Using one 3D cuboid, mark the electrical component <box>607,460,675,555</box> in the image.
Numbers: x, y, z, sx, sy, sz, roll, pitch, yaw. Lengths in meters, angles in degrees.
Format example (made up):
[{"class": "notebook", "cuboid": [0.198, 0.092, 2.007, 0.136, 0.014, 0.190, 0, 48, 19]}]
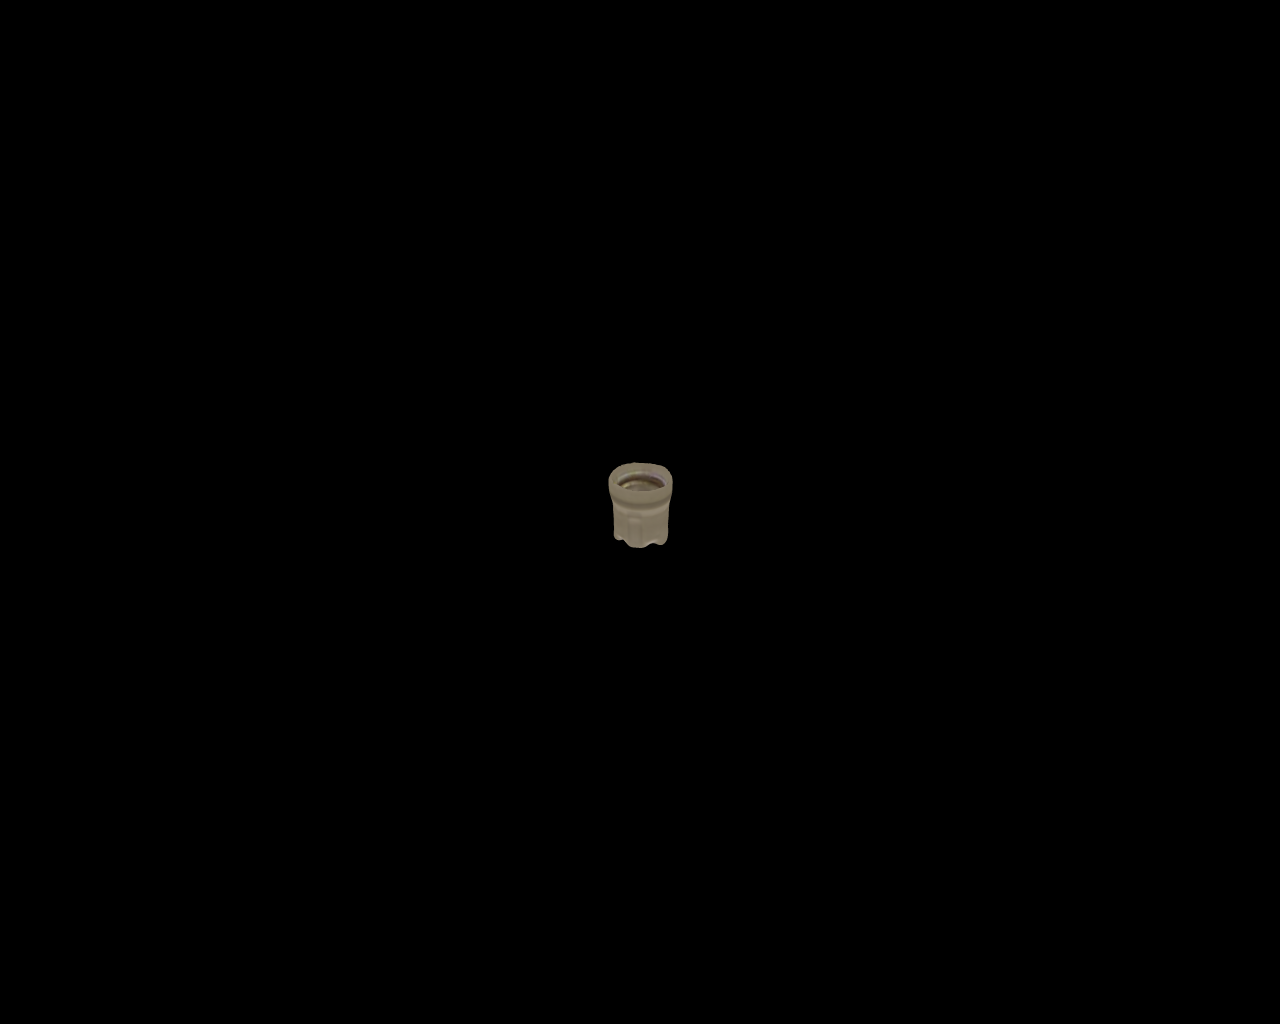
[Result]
[{"class": "electrical component", "cuboid": [0.001, -0.003, 0.650, 0.040, 0.046, 0.040, 0, 31, 0]}]
